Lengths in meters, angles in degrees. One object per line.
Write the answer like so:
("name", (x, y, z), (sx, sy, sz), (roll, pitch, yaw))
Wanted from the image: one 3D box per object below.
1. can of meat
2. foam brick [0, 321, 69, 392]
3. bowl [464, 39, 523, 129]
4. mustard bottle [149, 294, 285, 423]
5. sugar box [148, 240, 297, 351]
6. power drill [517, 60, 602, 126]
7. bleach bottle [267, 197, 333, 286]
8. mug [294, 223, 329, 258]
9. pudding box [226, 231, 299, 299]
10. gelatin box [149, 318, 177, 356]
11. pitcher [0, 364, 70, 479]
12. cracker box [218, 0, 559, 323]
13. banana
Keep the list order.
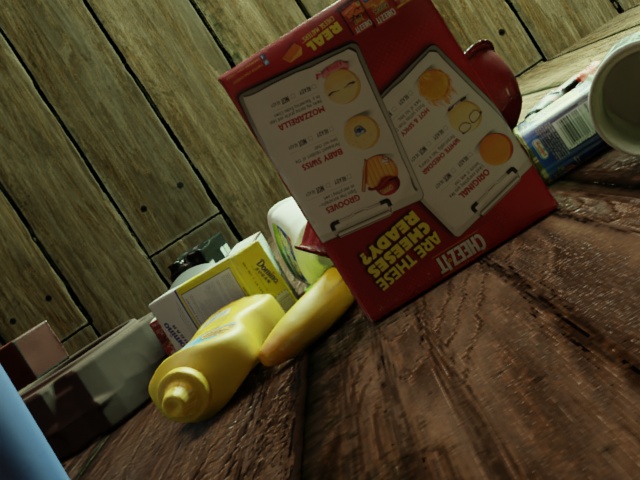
("can of meat", (0.216, -0.095, 0.918), (0.084, 0.057, 0.102), (-34, 4, 13))
("foam brick", (-0.332, 0.134, 1.206), (0.078, 0.053, 0.051), (-27, 7, 44))
("bowl", (0.152, -0.111, 1.043), (0.162, 0.055, 0.162), (-49, -23, -30))
("mustard bottle", (-0.089, 0.103, 0.874), (0.096, 0.058, 0.191), (-32, 4, 16))
("sugar box", (-0.093, 0.071, 1.043), (0.048, 0.093, 0.177), (-35, 5, -36))
("power drill", (0.279, -0.145, 1.021), (0.184, 0.057, 0.188), (-40, 8, -33))
("bleach bottle", (-0.008, 0.001, 1.148), (0.068, 0.102, 0.251), (-22, 4, -5))
("mug", (0.026, -0.022, 0.959), (0.093, 0.081, 0.117), (13, -2, 29))
("pudding box", (-0.062, 0.041, 1.182), (0.039, 0.090, 0.113), (-31, 4, 2))
("gelatin box", (-0.125, 0.095, 1.140), (0.089, 0.073, 0.030), (-31, 5, 5))
("pitcher", (-0.283, 0.127, 0.752), (0.144, 0.243, 0.149), (-34, 4, -21))
("cracker box", (0.049, -0.072, 0.803), (0.164, 0.213, 0.072), (-32, 2, 3))
("banana", (0.000, 0.058, 0.912), (0.070, 0.037, 0.197), (-46, -1, 17))
